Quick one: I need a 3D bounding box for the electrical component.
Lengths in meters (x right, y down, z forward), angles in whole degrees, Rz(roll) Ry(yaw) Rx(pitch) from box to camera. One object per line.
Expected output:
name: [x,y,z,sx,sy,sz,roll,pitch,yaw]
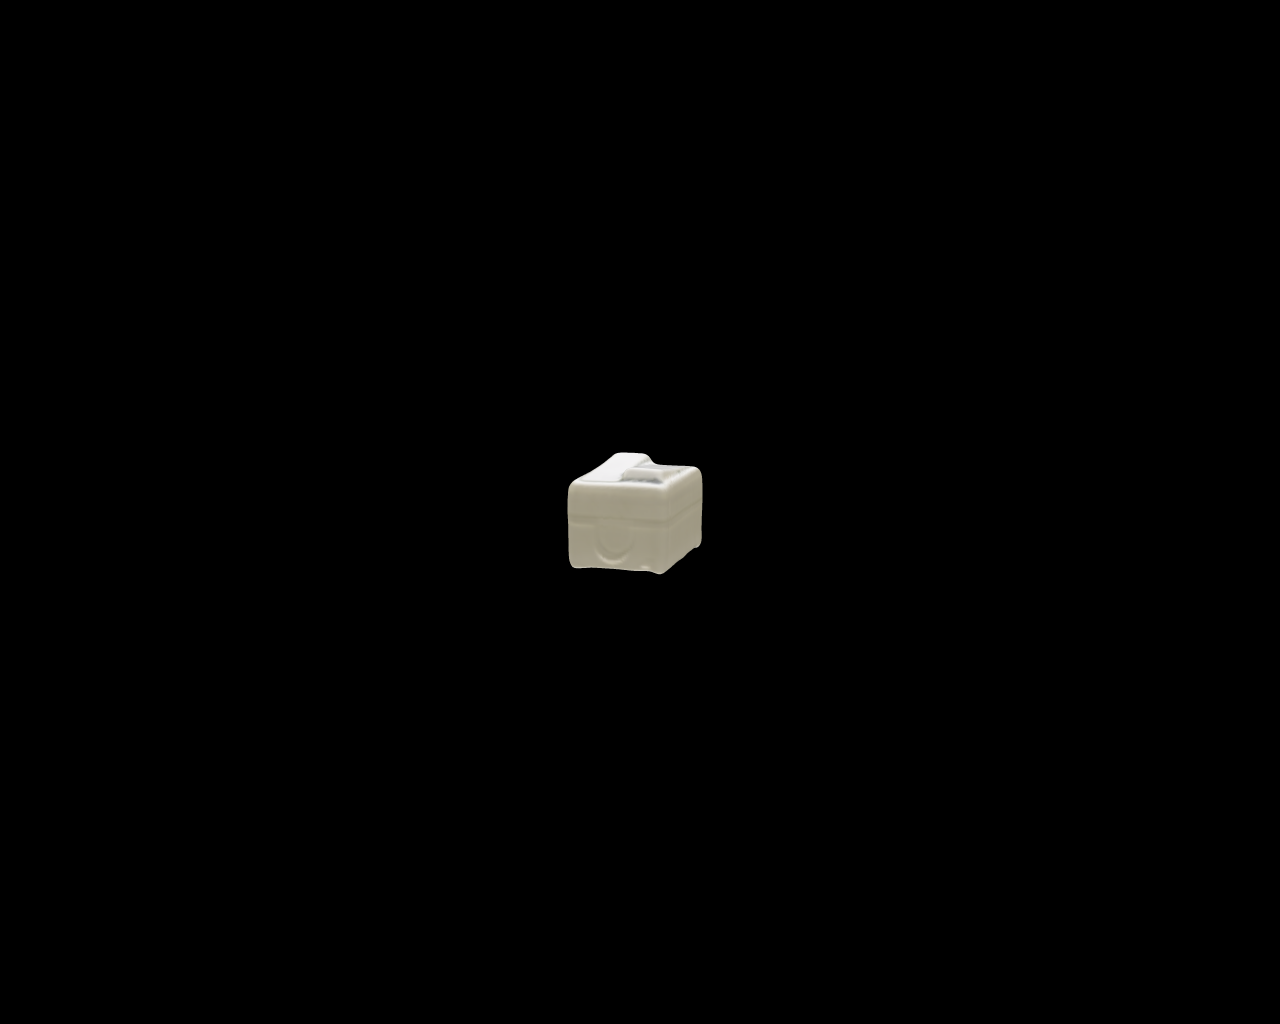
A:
electrical component: [0.001,-0.003,0.650,0.062,0.061,0.096,4,13,19]
